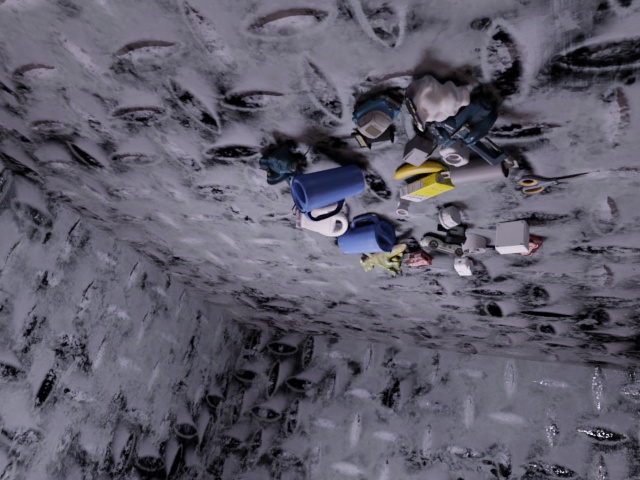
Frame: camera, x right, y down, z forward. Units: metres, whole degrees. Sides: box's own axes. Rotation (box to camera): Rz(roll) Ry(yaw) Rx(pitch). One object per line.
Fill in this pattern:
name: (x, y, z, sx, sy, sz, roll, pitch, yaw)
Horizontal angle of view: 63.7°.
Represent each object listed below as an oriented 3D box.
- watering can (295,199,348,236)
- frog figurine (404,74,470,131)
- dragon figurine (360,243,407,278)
watering can: (0.006, -0.106, 2.102, 0.224, 0.106, 0.341, 12, -24, 5)
frog figurine: (0.313, -0.383, 1.384, 0.159, 0.135, 0.125, -28, 24, 5)
dragon figurine: (0.256, 0.058, 2.329, 0.243, 0.124, 0.402, 19, -25, 9)
